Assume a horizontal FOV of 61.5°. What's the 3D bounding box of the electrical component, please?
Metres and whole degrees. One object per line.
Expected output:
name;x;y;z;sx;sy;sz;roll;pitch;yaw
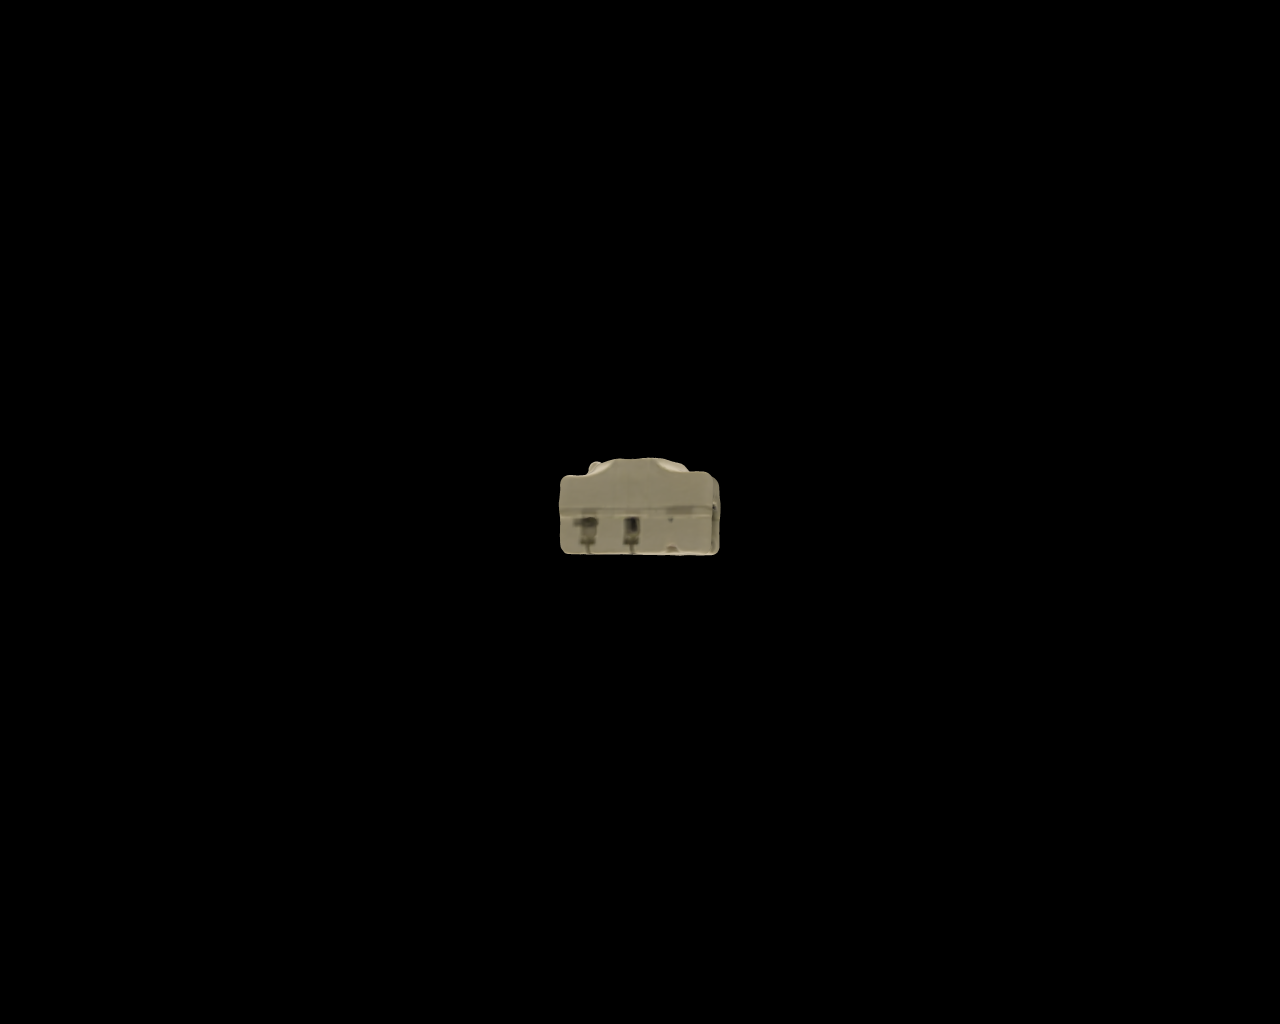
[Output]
electrical component;0.001;-0.003;0.650;0.089;0.055;0.050;-1;-4;11
